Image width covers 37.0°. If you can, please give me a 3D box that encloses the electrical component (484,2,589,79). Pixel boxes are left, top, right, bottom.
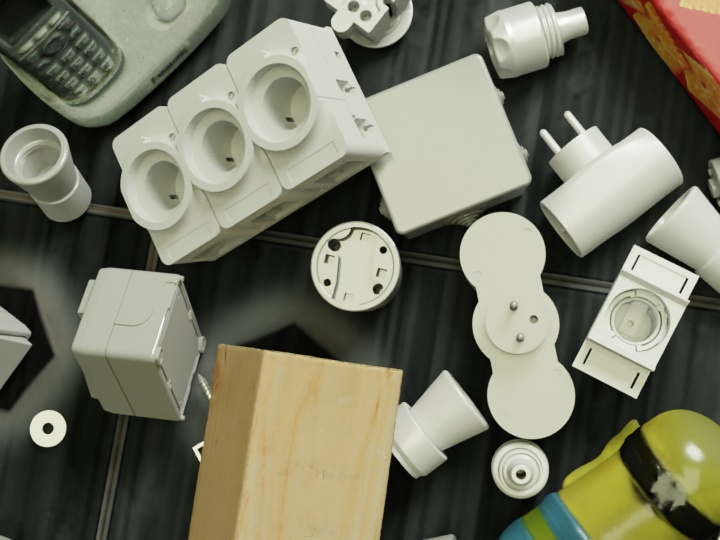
[{"bbox_3d":[0.112,-0.149,0.681,0.062,0.043,0.043,-16,82,4],"label":"electrical component"}]

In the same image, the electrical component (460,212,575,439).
[{"bbox_3d":[0.094,0.033,0.648,0.052,0.074,0.138,-11,83,6],"label":"electrical component"}]

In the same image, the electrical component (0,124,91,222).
[{"bbox_3d":[-0.201,-0.060,0.702,0.044,0.065,0.044,-2,65,5],"label":"electrical component"}]

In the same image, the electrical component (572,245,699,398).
[{"bbox_3d":[0.164,0.032,0.644,0.042,0.064,0.081,28,88,11],"label":"electrical component"}]

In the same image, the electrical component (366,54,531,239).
[{"bbox_3d":[0.051,-0.075,0.678,0.100,0.048,0.099,-22,81,5],"label":"electrical component"}]

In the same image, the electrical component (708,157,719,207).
[{"bbox_3d":[0.247,-0.059,0.655,0.065,0.044,0.044,-16,82,11],"label":"electrical component"}]

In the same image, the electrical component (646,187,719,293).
[{"bbox_3d":[0.214,-0.014,0.655,0.065,0.044,0.044,42,91,5],"label":"electrical component"}]

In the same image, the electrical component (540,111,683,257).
[{"bbox_3d":[0.144,-0.062,0.667,0.077,0.043,0.079,-37,81,3],"label":"electrical component"}]

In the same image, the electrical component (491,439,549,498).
[{"bbox_3d":[0.096,0.120,0.645,0.035,0.061,0.035,-1,84,8],"label":"electrical component"}]

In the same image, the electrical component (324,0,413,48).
[{"bbox_3d":[0.009,-0.171,0.690,0.048,0.055,0.066,38,90,10],"label":"electrical component"}]

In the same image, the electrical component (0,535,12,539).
[{"bbox_3d":[-0.244,0.201,0.683,0.095,0.059,0.053,19,87,9],"label":"electrical component"}]

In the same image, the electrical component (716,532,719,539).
[{"bbox_3d":[0.238,0.192,0.618,0.079,0.063,0.121,24,88,9],"label":"electrical component"}]

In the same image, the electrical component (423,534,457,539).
[{"bbox_3d":[0.026,0.185,0.659,0.065,0.044,0.044,-4,84,12],"label":"electrical component"}]

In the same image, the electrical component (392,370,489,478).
[{"bbox_3d":[0.045,0.096,0.663,0.055,0.045,0.045,-38,81,3],"label":"electrical component"}]

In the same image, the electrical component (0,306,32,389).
[{"bbox_3d":[-0.261,0.049,0.683,0.061,0.096,0.061,35,89,10],"label":"electrical component"}]

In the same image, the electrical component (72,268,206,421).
[{"bbox_3d":[-0.138,0.050,0.672,0.061,0.096,0.061,6,56,8],"label":"electrical component"}]

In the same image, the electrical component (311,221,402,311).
[{"bbox_3d":[0.000,0.000,0.678,0.055,0.047,0.055,-1,84,7],"label":"electrical component"}]

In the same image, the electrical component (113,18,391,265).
[{"bbox_3d":[-0.072,-0.075,0.661,0.150,0.062,0.089,-29,80,27],"label":"electrical component"}]
